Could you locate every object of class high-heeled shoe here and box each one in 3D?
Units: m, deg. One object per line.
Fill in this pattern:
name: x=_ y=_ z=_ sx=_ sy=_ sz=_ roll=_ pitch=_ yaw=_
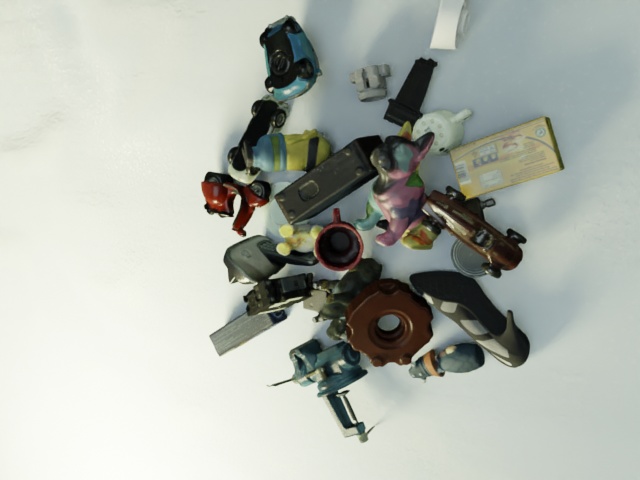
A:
high-heeled shoe: x=0.284 y=0.150 z=1.033 sx=0.249 sy=0.086 sz=0.145 roll=24 pitch=142 yaw=41

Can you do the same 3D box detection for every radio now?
radio: x=0.025 y=-0.117 z=1.072 sx=0.229 sy=0.131 sz=0.073 roll=-33 pitch=86 yaw=28

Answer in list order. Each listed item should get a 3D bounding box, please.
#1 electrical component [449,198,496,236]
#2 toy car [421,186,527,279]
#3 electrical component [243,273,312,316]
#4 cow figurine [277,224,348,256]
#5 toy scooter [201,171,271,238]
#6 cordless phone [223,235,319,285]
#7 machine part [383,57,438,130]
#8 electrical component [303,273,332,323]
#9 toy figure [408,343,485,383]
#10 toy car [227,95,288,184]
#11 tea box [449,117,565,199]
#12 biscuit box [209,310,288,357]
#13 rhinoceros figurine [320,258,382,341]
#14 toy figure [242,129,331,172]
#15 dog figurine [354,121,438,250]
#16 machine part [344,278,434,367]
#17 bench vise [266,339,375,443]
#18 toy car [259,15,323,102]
electrical component: x=0.280 y=-0.043 z=0.990 sx=0.094 sy=0.021 sz=0.063 roll=-20 pitch=51 yaw=26
toy car: x=0.269 y=-0.014 z=0.939 sx=0.202 sy=0.053 sz=0.089 roll=35 pitch=101 yaw=-8
electrical component: x=-0.088 y=0.116 z=1.167 sx=0.134 sy=0.115 sz=0.058 roll=-33 pitch=71 yaw=47
cow figurine: x=-0.001 y=-0.001 z=1.143 sx=0.167 sy=0.098 sz=0.068 roll=4 pitch=97 yaw=9
toy scooter: x=-0.201 y=-0.081 z=1.235 sx=0.184 sy=0.075 sz=0.135 roll=14 pitch=97 yaw=24
cordless phone: x=-0.101 y=0.050 z=1.163 sx=0.184 sy=0.146 sz=0.088 roll=7 pitch=109 yaw=31
machine part: x=0.175 y=-0.278 z=1.017 sx=0.084 sy=0.039 sz=0.138 roll=37 pitch=116 yaw=24
electrical component: x=-0.005 y=0.130 z=1.184 sx=0.078 sy=0.045 sz=0.102 roll=14 pitch=105 yaw=25
toy figure: x=0.246 y=0.242 z=1.061 sx=0.154 sy=0.058 sz=0.064 roll=-22 pitch=83 yaw=35
toy car: x=-0.136 y=-0.221 z=1.173 sx=0.074 sy=0.056 sz=0.201 roll=30 pitch=95 yaw=24
tea box: x=0.325 y=-0.141 z=0.940 sx=0.170 sy=0.068 sz=0.098 roll=-15 pitch=92 yaw=29
biscuit box: x=-0.173 y=0.207 z=1.283 sx=0.203 sy=0.059 sz=0.063 roll=-33 pitch=81 yaw=30
rhinoceros figurine: x=0.061 y=0.119 z=1.120 sx=0.190 sy=0.112 sz=0.073 roll=-62 pitch=25 yaw=9
toy figure: x=-0.067 y=-0.178 z=1.109 sx=0.180 sy=0.082 sz=0.089 roll=-10 pitch=104 yaw=-12
dog figurine: x=0.161 y=-0.097 z=0.975 sx=0.109 sy=0.191 sz=0.219 roll=47 pitch=125 yaw=51
machine part: x=0.137 y=0.166 z=1.064 sx=0.179 sy=0.056 sz=0.179 roll=0 pitch=109 yaw=1
bench vise: x=0.027 y=0.327 z=1.164 sx=0.224 sy=0.129 sz=0.240 roll=-33 pitch=79 yaw=33
toy car: x=-0.053 y=-0.361 z=1.090 sx=0.109 sy=0.103 sz=0.161 roll=-15 pitch=87 yaw=34
